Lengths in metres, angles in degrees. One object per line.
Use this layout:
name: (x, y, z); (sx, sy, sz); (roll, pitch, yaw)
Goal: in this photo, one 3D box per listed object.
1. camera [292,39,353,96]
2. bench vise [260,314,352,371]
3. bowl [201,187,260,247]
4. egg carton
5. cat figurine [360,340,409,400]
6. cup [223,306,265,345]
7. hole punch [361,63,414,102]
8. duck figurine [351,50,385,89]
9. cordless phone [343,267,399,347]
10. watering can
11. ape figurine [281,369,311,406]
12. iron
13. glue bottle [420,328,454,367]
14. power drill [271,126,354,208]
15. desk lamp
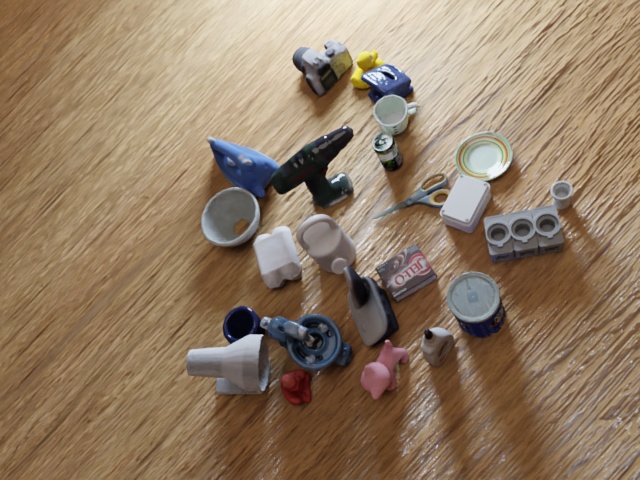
camera: (-0.007, -0.501, 1.591); (0.143, 0.101, 0.136); (-47, 60, -2)
bench vise: (-0.053, 0.216, 1.240); (0.206, 0.220, 0.121); (-2, 68, 21)
bowl: (-0.223, -0.049, 1.503); (0.167, 0.075, 0.167); (-8, 66, 19)
egg carton: (-0.105, 0.043, 1.421); (0.107, 0.070, 0.150); (-25, 62, 11)
cat figurine: (0.128, 0.271, 1.204); (0.067, 0.118, 0.128); (17, 76, 27)
cup: (-0.173, 0.225, 1.357); (0.091, 0.095, 0.118); (3, 70, 23)
hole punch: (0.174, -0.410, 1.486); (0.101, 0.091, 0.108); (-46, 60, -1)
duck figurine: (0.121, -0.463, 1.533); (0.104, 0.086, 0.077); (-40, 60, 2)
cordless phone: (0.093, 0.140, 1.234); (0.094, 0.185, 0.147); (-29, 61, 9)
watering can: (0.014, 0.003, 1.318); (0.172, 0.194, 0.101); (33, 83, 30)
ape figurine: (-0.059, 0.322, 1.272); (0.076, 0.092, 0.078); (28, 81, 29)
iron: (-0.231, -0.222, 1.540); (0.257, 0.142, 0.119); (32, 83, 29)
glue bottle: (0.230, 0.207, 1.158); (0.037, 0.173, 0.078); (25, 79, 29)
power drill: (0.005, -0.166, 1.384); (0.229, 0.209, 0.075); (-29, 61, 9)
desk lamp: (-0.185, 0.284, 1.268); (0.202, 0.214, 0.118); (-8, 66, 19)
